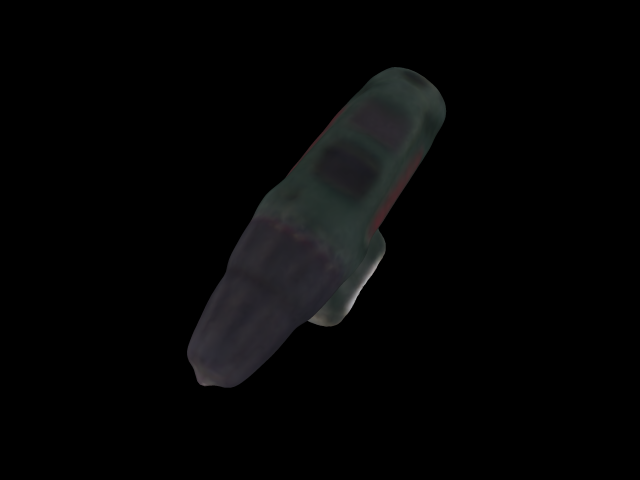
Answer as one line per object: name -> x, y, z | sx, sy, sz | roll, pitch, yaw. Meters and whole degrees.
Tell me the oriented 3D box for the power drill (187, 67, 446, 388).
power drill -> 0.004, 0.001, 0.400 | 0.075, 0.208, 0.230 | 31, 79, 7
